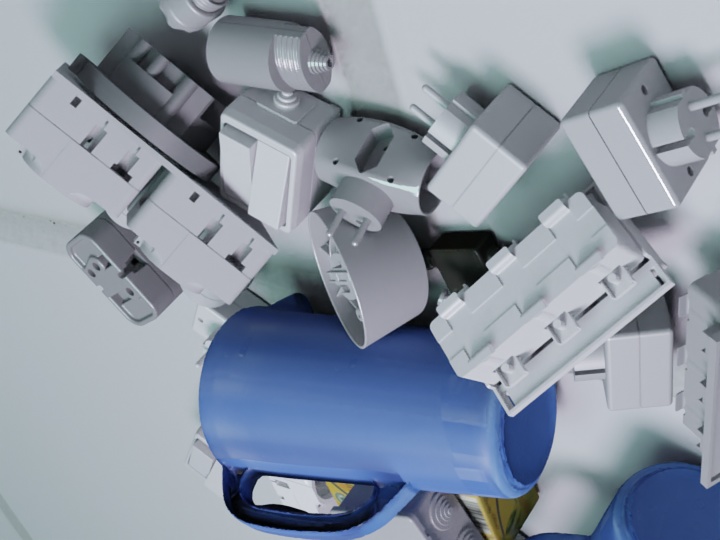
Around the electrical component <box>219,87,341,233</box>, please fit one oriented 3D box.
[{"bbox_3d":[-0.056,-0.080,0.718,0.062,0.061,0.096,29,143,15],"label":"electrical component"}]

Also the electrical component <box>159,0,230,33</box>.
[{"bbox_3d":[-0.098,-0.175,0.679,0.061,0.035,0.035,-16,117,46],"label":"electrical component"}]

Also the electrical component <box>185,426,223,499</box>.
[{"bbox_3d":[-0.130,0.175,1.059,0.062,0.061,0.096,36,144,6],"label":"electrical component"}]

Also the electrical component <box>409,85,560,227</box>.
[{"bbox_3d":[0.062,-0.077,0.625,0.077,0.047,0.065,39,144,3],"label":"electrical component"}]

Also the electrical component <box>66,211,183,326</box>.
[{"bbox_3d":[-0.195,-0.008,0.923,0.095,0.059,0.054,50,144,-13],"label":"electrical component"}]

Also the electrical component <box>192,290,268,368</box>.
[{"bbox_3d":[-0.107,0.061,0.903,0.083,0.075,0.047,35,144,8],"label":"electrical component"}]

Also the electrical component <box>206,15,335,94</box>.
[{"bbox_3d":[-0.051,-0.134,0.671,0.081,0.043,0.043,14,137,32],"label":"electrical component"}]

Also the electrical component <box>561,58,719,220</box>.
[{"bbox_3d":[0.156,-0.070,0.547,0.077,0.047,0.065,-13,119,48],"label":"electrical component"}]

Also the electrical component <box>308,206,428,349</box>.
[{"bbox_3d":[0.000,0.000,0.732,0.099,0.064,0.099,44,146,40],"label":"electrical component"}]

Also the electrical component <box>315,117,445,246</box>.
[{"bbox_3d":[0.006,-0.051,0.679,0.077,0.079,0.043,21,162,25],"label":"electrical component"}]

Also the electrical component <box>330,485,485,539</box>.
[{"bbox_3d":[0.040,0.199,0.822,0.100,0.048,0.099,-9,122,46],"label":"electrical component"}]

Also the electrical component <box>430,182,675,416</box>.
[{"bbox_3d":[0.104,0.014,0.614,0.121,0.063,0.078,-44,55,22],"label":"electrical component"}]

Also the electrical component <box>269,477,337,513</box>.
[{"bbox_3d":[-0.049,0.185,1.005,0.056,0.050,0.089,8,134,37],"label":"electrical component"}]

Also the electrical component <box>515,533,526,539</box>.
[{"bbox_3d":[0.090,0.252,0.945,0.109,0.056,0.108,38,145,4],"label":"electrical component"}]

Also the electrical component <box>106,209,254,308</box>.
[{"bbox_3d":[-0.154,-0.025,0.873,0.138,0.052,0.074,47,144,-9],"label":"electrical component"}]

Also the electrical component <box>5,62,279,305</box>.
[{"bbox_3d":[-0.154,-0.059,0.758,0.186,0.060,0.105,40,-177,-18],"label":"electrical component"}]

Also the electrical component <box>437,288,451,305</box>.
[{"bbox_3d":[0.088,0.032,0.688,0.078,0.040,0.040,23,142,12],"label":"electrical component"}]

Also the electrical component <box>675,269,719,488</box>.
[{"bbox_3d":[0.218,0.057,0.607,0.063,0.079,0.121,48,158,46],"label":"electrical component"}]

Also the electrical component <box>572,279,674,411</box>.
[{"bbox_3d":[0.148,0.048,0.655,0.077,0.047,0.065,-6,130,8],"label":"electrical component"}]
